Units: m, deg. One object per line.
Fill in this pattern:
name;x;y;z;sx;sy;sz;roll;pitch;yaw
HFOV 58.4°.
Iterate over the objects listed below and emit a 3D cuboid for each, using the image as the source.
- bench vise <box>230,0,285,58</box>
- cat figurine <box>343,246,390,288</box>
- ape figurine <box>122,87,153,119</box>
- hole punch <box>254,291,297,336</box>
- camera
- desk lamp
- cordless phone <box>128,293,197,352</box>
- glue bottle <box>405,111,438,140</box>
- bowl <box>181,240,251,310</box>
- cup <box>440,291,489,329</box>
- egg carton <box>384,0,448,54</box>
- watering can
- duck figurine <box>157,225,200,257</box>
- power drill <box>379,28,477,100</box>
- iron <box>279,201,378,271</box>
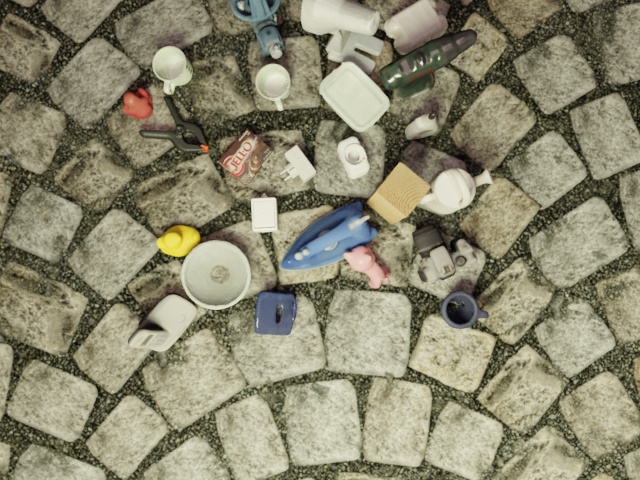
bench vise;-0.132;-0.551;1.363;0.121;0.219;0.207;-40;89;-3
cat figurine;0.117;0.060;1.391;0.128;0.117;0.067;41;87;1
ape figurine;-0.453;-0.338;1.407;0.078;0.092;0.076;-31;88;-3
hole punch;-0.108;0.176;1.392;0.101;0.091;0.109;5;87;-1
camera;0.297;0.023;1.407;0.143;0.100;0.137;-25;88;-3
desk lamp;0.060;-0.513;1.370;0.203;0.213;0.118;23;87;0
cordless phone;-0.372;0.195;1.336;0.094;0.185;0.147;37;87;1
glue bottle;0.256;-0.283;1.385;0.078;0.173;0.037;-17;87;-2
bowl;-0.248;0.085;1.401;0.167;0.074;0.167;0;87;-2
cup;0.346;0.171;1.404;0.117;0.095;0.092;10;87;-1
egg carton;0.243;-0.540;1.449;0.150;0.069;0.107;-33;88;-3
watering can;0.325;-0.126;1.369;0.173;0.194;0.101;-42;89;-3
duck figurine;-0.347;0.000;1.396;0.104;0.086;0.077;-12;87;-2
power drill;0.247;-0.415;1.374;0.229;0.208;0.075;-26;88;-3
iron;0.013;0.005;1.379;0.258;0.141;0.119;-30;88;-3
